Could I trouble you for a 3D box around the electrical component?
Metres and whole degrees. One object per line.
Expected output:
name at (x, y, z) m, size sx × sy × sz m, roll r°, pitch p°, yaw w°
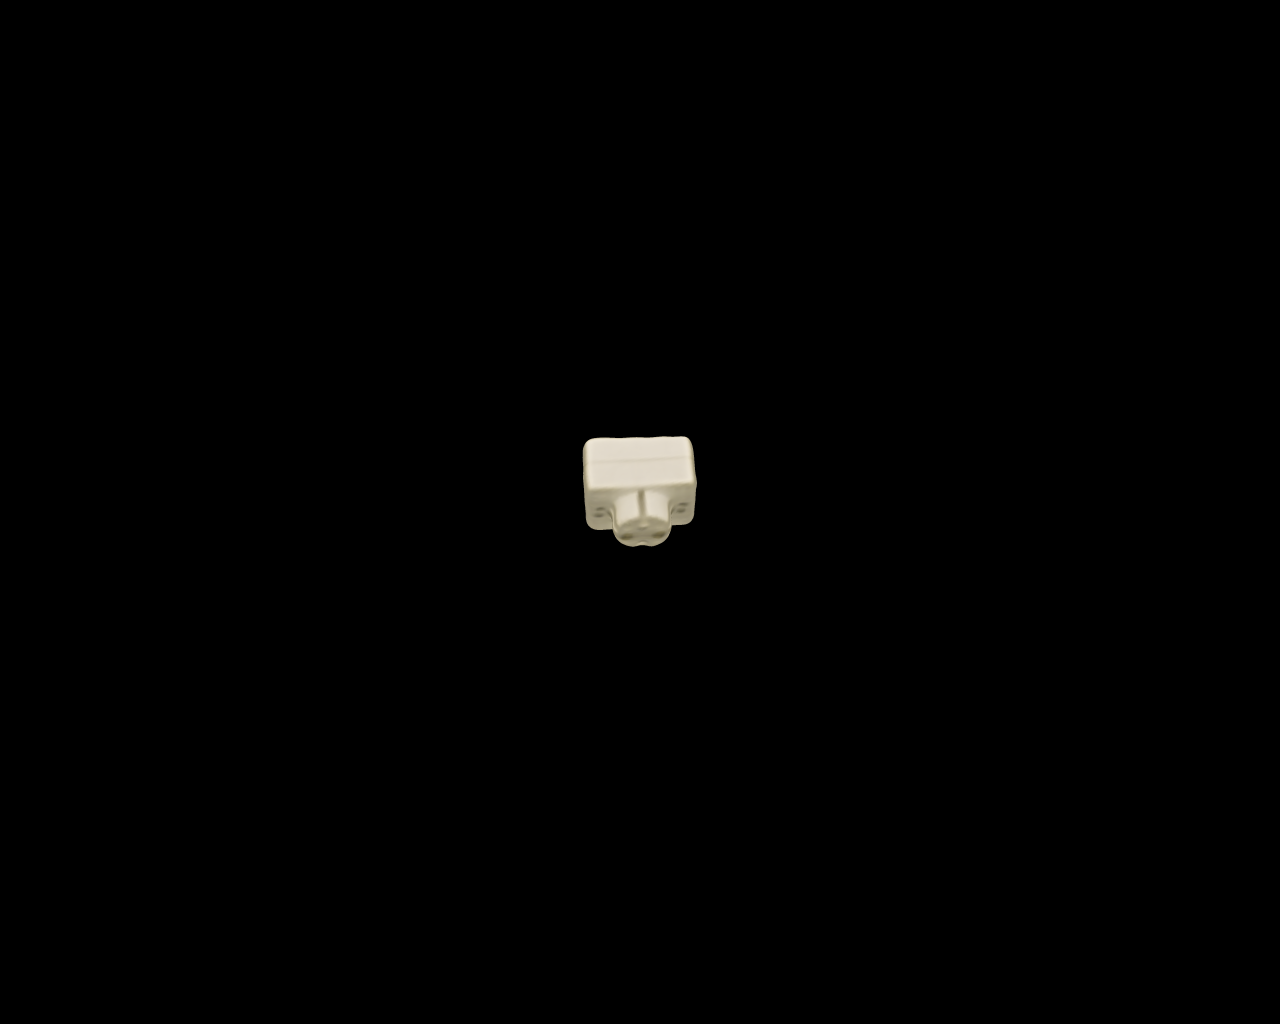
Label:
electrical component at (0.001, -0.003, 0.650) m, size 0.066 × 0.077 × 0.047 m, roll -3°, pitch -34°, yaw -2°
